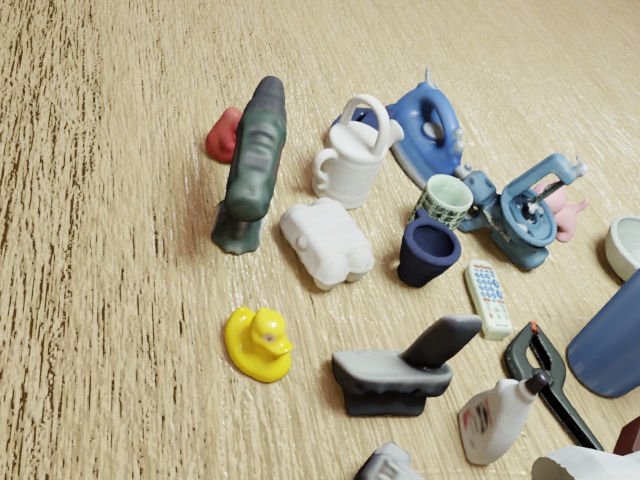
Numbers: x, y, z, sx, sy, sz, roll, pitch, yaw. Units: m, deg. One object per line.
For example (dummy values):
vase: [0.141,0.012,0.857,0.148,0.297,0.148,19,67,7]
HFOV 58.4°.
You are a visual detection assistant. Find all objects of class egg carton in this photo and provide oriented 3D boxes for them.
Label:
egg carton: [0.008,0.003,0.864,0.107,0.069,0.150,-17,57,-32]

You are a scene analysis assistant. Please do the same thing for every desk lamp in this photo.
desk lamp: [0.308,0.288,0.620,0.204,0.213,0.117,-5,52,-25]

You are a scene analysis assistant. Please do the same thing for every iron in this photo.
iron: [0.219,-0.198,1.077,0.119,0.141,0.258,-3,51,-23]

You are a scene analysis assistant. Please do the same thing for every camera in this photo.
camera: [0.086,0.303,0.599,0.136,0.101,0.143,34,46,11]

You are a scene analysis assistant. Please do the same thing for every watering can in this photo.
watering can: [0.063,-0.154,0.941,0.101,0.194,0.173,33,46,10]

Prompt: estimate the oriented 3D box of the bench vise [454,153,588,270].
bench vise: [0.320,-0.071,0.946,0.207,0.219,0.121,26,45,4]

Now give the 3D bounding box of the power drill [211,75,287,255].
power drill: [-0.098,-0.091,0.811,0.076,0.208,0.229,12,46,-10]

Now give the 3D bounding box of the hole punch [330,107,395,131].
hole punch: [0.075,-0.207,1.066,0.101,0.091,0.109,28,46,5]

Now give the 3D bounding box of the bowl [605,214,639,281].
bowl: [0.592,0.035,1.057,0.168,0.074,0.167,11,47,-12]

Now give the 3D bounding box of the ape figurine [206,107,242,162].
ape figurine: [-0.149,-0.179,0.953,0.076,0.092,0.077,8,47,-14]

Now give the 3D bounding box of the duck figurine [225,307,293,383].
duck figurine: [-0.072,0.117,0.718,0.078,0.086,0.104,-26,63,-37]

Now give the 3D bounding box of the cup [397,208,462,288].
cup: [0.155,0.018,0.889,0.092,0.095,0.117,4,48,-18]

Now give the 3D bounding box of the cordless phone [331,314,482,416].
cordless phone: [0.103,0.136,0.699,0.148,0.185,0.094,2,49,-20]

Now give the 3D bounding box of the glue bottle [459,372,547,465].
glue bottle: [0.223,0.205,0.691,0.037,0.173,0.078,7,47,-15]

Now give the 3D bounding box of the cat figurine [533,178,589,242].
cat figurine: [0.432,-0.064,1.055,0.128,0.117,0.067,10,47,-13]
